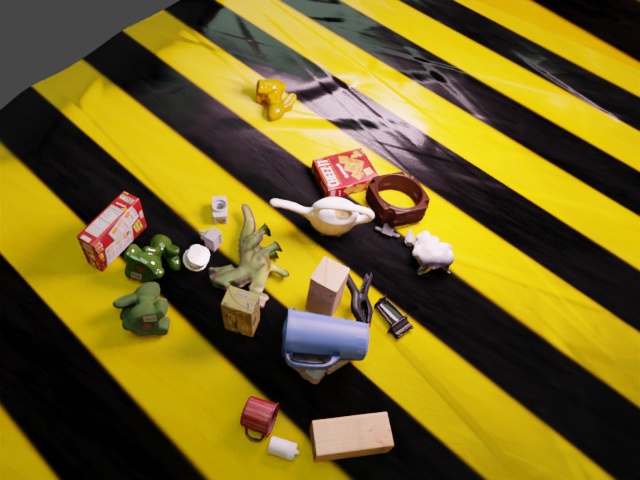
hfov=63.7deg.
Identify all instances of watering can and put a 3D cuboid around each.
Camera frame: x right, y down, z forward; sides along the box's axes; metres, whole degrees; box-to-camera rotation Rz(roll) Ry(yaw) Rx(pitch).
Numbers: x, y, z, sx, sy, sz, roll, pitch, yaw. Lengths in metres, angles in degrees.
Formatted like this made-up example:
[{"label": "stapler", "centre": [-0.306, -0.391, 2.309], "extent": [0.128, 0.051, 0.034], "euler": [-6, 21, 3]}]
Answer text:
[{"label": "watering can", "centre": [0.005, -0.088, 1.740], "extent": [0.347, 0.221, 0.105], "euler": [6, 73, -3]}]

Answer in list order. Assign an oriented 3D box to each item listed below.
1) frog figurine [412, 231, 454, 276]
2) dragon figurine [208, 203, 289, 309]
[{"label": "frog figurine", "centre": [0.384, 0.035, 1.760], "extent": [0.137, 0.120, 0.162], "euler": [-8, 66, 11]}, {"label": "dragon figurine", "centre": [-0.253, 0.063, 1.680], "extent": [0.244, 0.119, 0.417], "euler": [-28, 53, -14]}]
